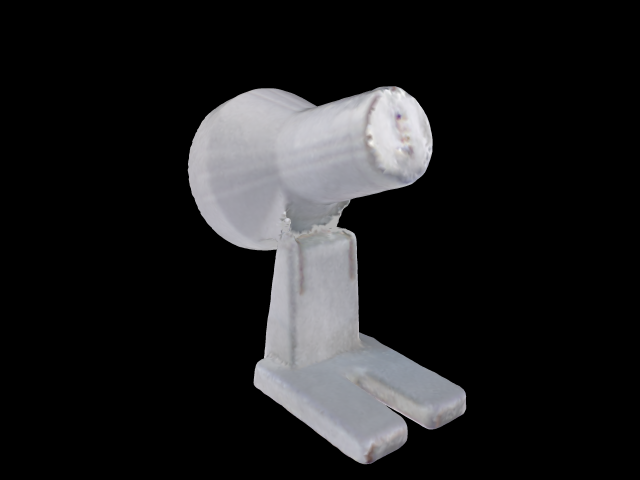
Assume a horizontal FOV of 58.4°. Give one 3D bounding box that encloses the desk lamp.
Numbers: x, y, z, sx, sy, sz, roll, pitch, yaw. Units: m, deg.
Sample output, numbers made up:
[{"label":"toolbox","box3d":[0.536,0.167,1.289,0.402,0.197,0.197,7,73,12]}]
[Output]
[{"label":"desk lamp","box3d":[0.004,0.001,0.400,0.118,0.214,0.202,-14,22,-37]}]
